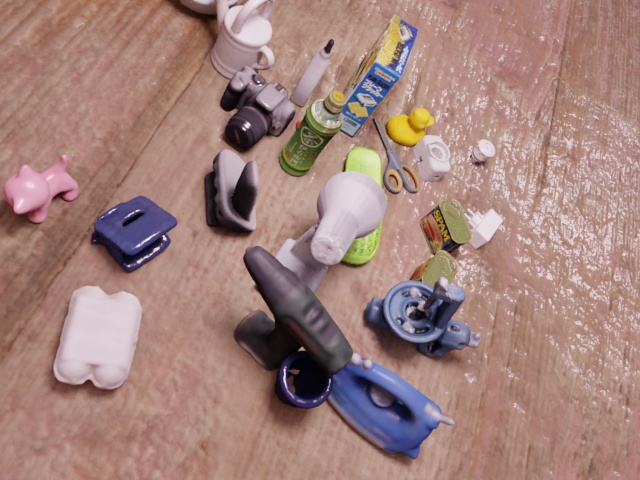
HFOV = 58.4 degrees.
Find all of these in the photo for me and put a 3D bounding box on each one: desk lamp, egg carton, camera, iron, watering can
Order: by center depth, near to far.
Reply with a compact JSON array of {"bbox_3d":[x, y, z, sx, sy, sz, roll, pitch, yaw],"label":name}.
[{"bbox_3d":[-0.328,0.145,0.855,0.107,0.069,0.150,12,61,-20],"label":"egg carton"},{"bbox_3d":[0.099,0.253,0.966,0.258,0.141,0.119,37,56,-5],"label":"iron"},{"bbox_3d":[0.009,0.004,1.000,0.118,0.213,0.203,36,56,-6],"label":"desk lamp"},{"bbox_3d":[-0.135,-0.257,1.126,0.143,0.100,0.137,39,56,-4],"label":"camera"},{"bbox_3d":[-0.153,-0.422,1.141,0.173,0.193,0.101,31,57,-9],"label":"watering can"}]

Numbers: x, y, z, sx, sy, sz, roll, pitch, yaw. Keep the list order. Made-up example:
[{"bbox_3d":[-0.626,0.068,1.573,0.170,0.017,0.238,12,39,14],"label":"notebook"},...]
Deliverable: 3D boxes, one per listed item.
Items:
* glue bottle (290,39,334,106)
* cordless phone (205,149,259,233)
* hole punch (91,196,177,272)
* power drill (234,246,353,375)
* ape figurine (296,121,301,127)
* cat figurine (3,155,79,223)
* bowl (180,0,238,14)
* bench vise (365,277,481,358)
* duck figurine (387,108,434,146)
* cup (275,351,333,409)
[{"bbox_3d":[-0.008,-0.357,1.192,0.037,0.173,0.078,29,57,-10],"label":"glue bottle"},{"bbox_3d":[-0.136,-0.107,1.000,0.094,0.184,0.147,-1,67,-26],"label":"cordless phone"},{"bbox_3d":[-0.303,-0.019,0.933,0.101,0.091,0.109,47,55,2],"label":"hole punch"},{"bbox_3d":[-0.060,0.129,0.908,0.229,0.208,0.076,43,55,-1],"label":"power drill"},{"bbox_3d":[-0.009,-0.237,1.182,0.076,0.092,0.078,38,56,-4],"label":"ape figurine"},{"bbox_3d":[-0.435,-0.084,0.885,0.067,0.117,0.128,40,56,-3],"label":"cat figurine"},{"bbox_3d":[-0.251,-0.543,1.224,0.168,0.074,0.167,11,62,-21],"label":"bowl"},{"bbox_3d":[0.214,0.127,1.036,0.208,0.219,0.121,10,62,-22],"label":"bench vise"},{"bbox_3d":[0.211,-0.268,1.308,0.105,0.086,0.077,1,66,-25],"label":"duck figurine"},{"bbox_3d":[-0.029,0.228,0.944,0.091,0.094,0.118,47,56,2],"label":"cup"}]
